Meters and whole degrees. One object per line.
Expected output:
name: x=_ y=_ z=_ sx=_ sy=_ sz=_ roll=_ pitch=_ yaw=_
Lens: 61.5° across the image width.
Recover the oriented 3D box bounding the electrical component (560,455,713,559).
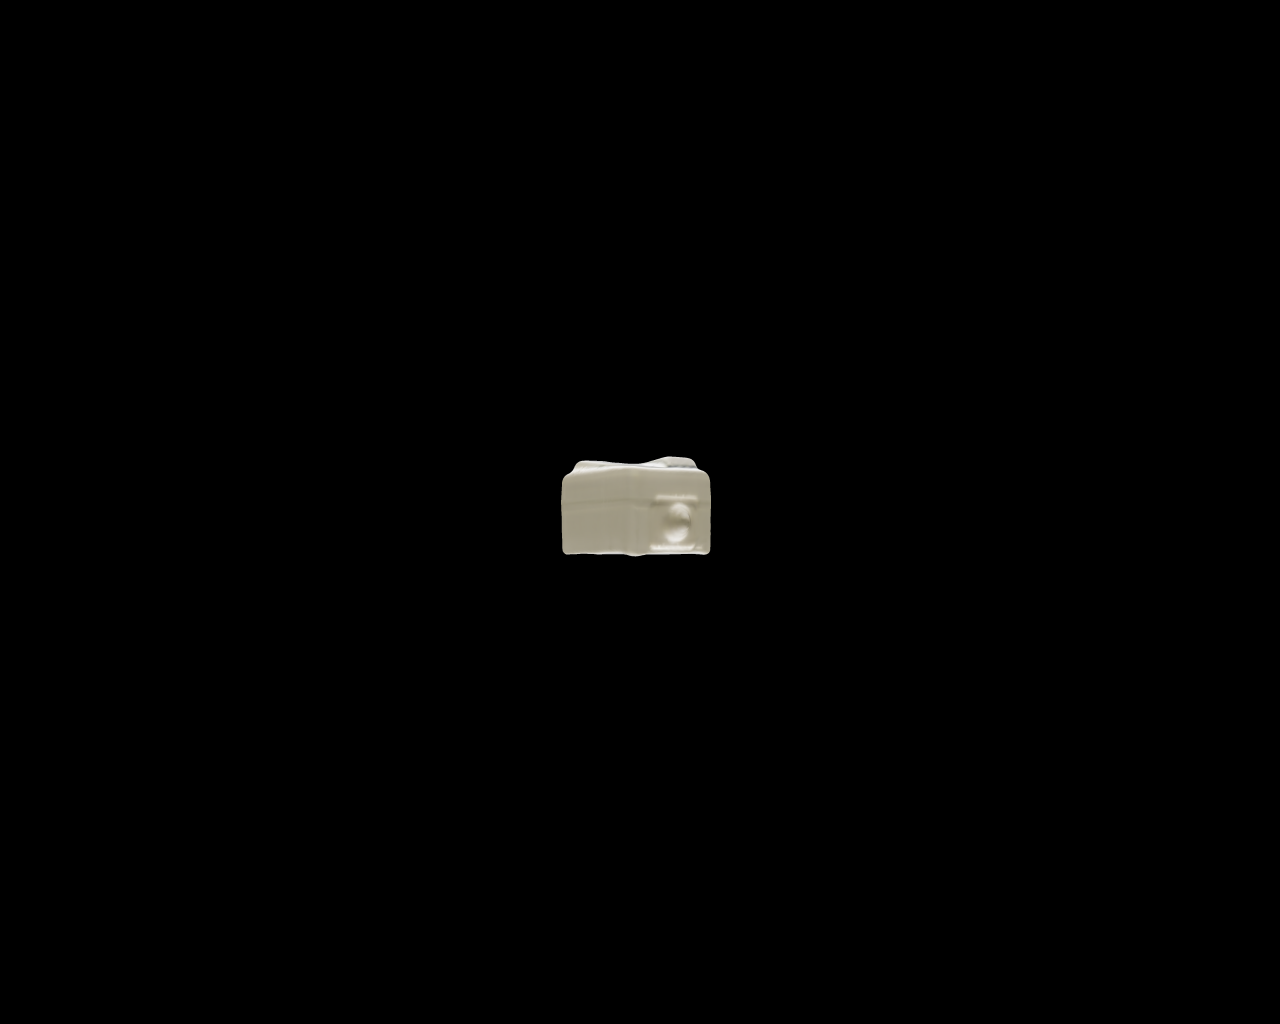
electrical component: x=0.001 y=-0.003 z=0.650 sx=0.062 sy=0.061 sz=0.096 roll=2 pitch=-3 yaw=-36
